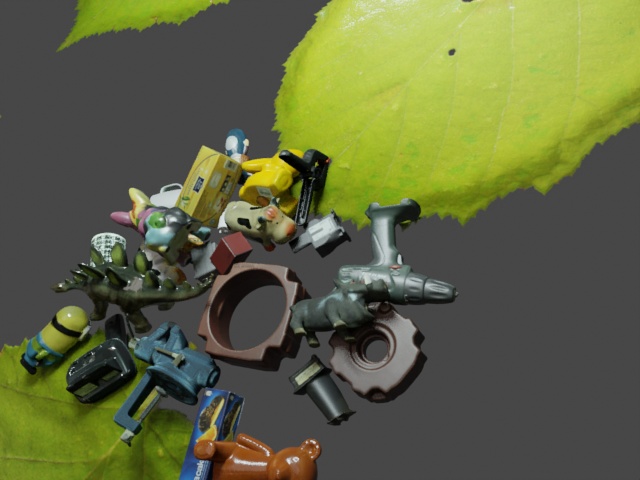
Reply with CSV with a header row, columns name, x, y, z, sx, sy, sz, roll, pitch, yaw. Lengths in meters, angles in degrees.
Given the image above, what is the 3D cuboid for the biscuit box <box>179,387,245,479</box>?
name,x,y,z,sx,sy,sz,roll,pitch,yaw
biscuit box,-0.204,0.382,0.997,0.063,0.059,0.202,1,63,24

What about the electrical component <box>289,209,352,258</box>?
name,x,y,z,sx,sy,sz,roll,pitch,yaw
electrical component,-0.002,-0.003,1.135,0.119,0.047,0.075,-34,54,4

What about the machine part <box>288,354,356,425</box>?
name,x,y,z,sx,sy,sz,roll,pitch,yaw
machine part,0.004,0.278,0.979,0.084,0.039,0.139,-39,52,-11

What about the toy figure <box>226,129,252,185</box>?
name,x,y,z,sx,sy,sz,roll,pitch,yaw
toy figure,-0.207,-0.206,1.340,0.064,0.058,0.154,-44,44,45

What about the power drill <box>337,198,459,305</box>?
name,x,y,z,sx,sy,sz,roll,pitch,yaw
power drill,0.153,0.027,1.037,0.232,0.086,0.207,-4,68,25

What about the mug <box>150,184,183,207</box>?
name,x,y,z,sx,sy,sz,roll,pitch,yaw
mug,-0.353,-0.092,1.330,0.107,0.080,0.110,-14,53,4

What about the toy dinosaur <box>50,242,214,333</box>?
name,x,y,z,sx,sy,sz,roll,pitch,yaw
toy dinosaur,-0.405,0.103,1.151,0.472,0.198,0.105,1,44,21

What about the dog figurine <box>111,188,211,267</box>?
name,x,y,z,sx,sy,sz,roll,pitch,yaw
dog figurine,-0.363,-0.039,1.162,0.219,0.191,0.108,29,82,15

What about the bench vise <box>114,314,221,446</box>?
name,x,y,z,sx,sy,sz,roll,pitch,yaw
bench vise,-0.327,0.280,1.063,0.224,0.128,0.240,23,54,13

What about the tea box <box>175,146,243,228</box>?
name,x,y,z,sx,sy,sz,roll,pitch,yaw
tea box,-0.260,-0.122,1.259,0.068,0.098,0.169,31,96,33

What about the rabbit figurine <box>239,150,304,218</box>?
name,x,y,z,sx,sy,sz,roll,pitch,yaw
rabbit figurine,-0.098,-0.140,1.236,0.163,0.121,0.173,5,50,37

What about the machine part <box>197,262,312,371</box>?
name,x,y,z,sx,sy,sz,roll,pitch,yaw
machine part,-0.129,0.153,1.080,0.202,0.087,0.201,2,63,27

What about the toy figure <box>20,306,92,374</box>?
name,x,y,z,sx,sy,sz,roll,pitch,yaw
toy figure,-0.617,0.231,1.250,0.180,0.089,0.082,-37,59,-3

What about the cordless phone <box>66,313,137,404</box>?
name,x,y,z,sx,sy,sz,roll,pitch,yaw
cordless phone,-0.494,0.255,1.201,0.146,0.088,0.184,-33,43,5

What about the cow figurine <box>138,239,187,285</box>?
name,x,y,z,sx,sy,sz,roll,pitch,yaw
cow figurine,-0.375,0.058,1.254,0.098,0.068,0.167,-40,51,5

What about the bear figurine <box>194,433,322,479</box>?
name,x,y,z,sx,sy,sz,roll,pitch,yaw
bear figurine,-0.100,0.395,0.906,0.196,0.132,0.120,-6,74,27

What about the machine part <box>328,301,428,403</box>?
name,x,y,z,sx,sy,sz,roll,pitch,yaw
machine part,0.101,0.198,0.969,0.179,0.056,0.179,-11,59,18

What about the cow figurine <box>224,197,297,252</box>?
name,x,y,z,sx,sy,sz,roll,pitch,yaw
cow figurine,-0.128,-0.039,1.153,0.195,0.127,0.085,17,61,37

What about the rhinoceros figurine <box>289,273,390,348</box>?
name,x,y,z,sx,sy,sz,roll,pitch,yaw
rhinoceros figurine,0.035,0.124,0.967,0.190,0.073,0.112,-21,46,21
